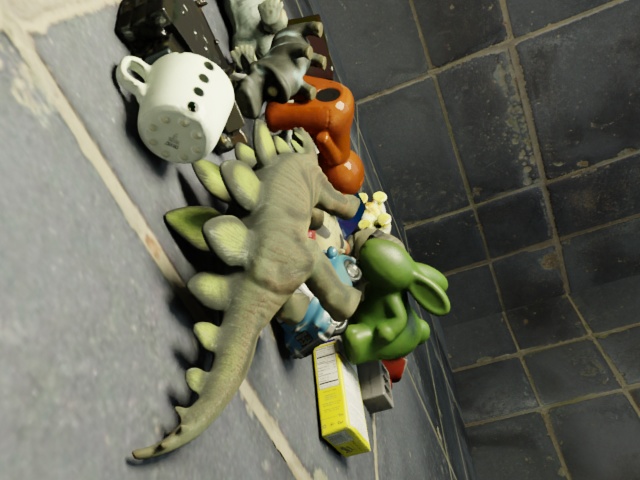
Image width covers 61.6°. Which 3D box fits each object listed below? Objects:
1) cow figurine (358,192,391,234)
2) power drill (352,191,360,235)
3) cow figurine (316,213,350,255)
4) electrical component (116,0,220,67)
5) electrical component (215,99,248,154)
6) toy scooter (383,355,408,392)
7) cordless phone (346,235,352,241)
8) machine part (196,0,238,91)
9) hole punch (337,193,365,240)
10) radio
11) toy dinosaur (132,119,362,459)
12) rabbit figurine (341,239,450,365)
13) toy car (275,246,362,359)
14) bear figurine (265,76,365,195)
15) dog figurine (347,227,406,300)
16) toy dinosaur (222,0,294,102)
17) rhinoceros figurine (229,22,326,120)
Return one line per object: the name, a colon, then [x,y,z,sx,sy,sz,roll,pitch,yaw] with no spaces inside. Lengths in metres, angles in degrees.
cow figurine: [0.118,-0.016,1.131,0.098,0.068,0.167,76,8,-49]
power drill: [0.049,-0.107,1.250,0.207,0.086,0.232,58,20,-69]
cow figurine: [-0.002,-0.003,0.860,0.127,0.085,0.195,35,36,-67]
electrical component: [-0.156,-0.209,0.573,0.114,0.058,0.134,52,23,-51]
electrical component: [-0.127,-0.160,0.663,0.078,0.045,0.102,35,-31,62]
toy scooter: [0.126,0.221,1.027,0.135,0.075,0.183,-78,-177,-87]
cordless phone: [0.063,0.043,1.116,0.184,0.089,0.146,-108,173,-62]
machine part: [-0.145,-0.249,0.722,0.084,0.039,0.138,-79,150,-49]
hole punch: [0.024,-0.062,1.011,0.142,0.092,0.116,57,21,-26]
radio: [-0.027,-0.303,1.034,0.229,0.073,0.131,97,-20,-72]
toy dinosaur: [-0.056,0.008,0.541,0.198,0.105,0.472,43,34,-31]
rabbit figurine: [0.101,0.081,0.758,0.121,0.159,0.170,-71,161,-62]
toy car: [-0.019,0.068,0.694,0.103,0.109,0.162,41,35,-16]
bear figurine: [0.003,-0.145,0.830,0.195,0.132,0.120,82,22,-50]
dog figurine: [0.096,0.014,0.909,0.190,0.121,0.172,91,-20,-58]
toy dinosaur: [-0.110,-0.385,0.897,0.192,0.131,0.404,-49,126,-74]
rhinoceros figurine: [-0.058,-0.236,0.739,0.073,0.112,0.190,83,24,-47]
